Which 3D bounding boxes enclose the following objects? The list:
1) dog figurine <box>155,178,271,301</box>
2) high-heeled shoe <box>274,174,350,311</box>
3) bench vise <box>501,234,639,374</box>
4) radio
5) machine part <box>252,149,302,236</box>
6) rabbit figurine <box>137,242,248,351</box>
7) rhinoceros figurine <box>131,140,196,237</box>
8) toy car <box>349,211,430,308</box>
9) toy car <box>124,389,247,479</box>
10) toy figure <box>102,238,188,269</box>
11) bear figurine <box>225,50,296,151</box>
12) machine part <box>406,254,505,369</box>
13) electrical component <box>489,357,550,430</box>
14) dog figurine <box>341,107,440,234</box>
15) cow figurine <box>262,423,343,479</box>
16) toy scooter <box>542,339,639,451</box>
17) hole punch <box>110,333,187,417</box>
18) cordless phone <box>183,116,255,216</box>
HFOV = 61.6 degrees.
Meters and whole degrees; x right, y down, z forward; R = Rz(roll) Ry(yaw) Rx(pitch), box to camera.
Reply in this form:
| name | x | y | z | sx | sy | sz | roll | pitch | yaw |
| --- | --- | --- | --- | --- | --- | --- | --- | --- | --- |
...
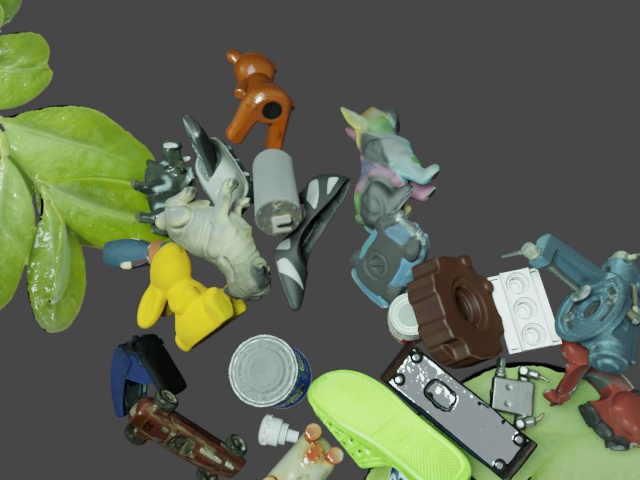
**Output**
| name | x | y | z | sx | sy | sz | roll | pitch | yaw |
| --- | --- | --- | --- | --- | --- | --- | --- | --- | --- |
| dog figurine | -0.174 | 0.018 | 0.869 | 0.172 | 0.121 | 0.190 | -18 | 67 | 15 |
| high-heeled shoe | -0.002 | -0.003 | 0.921 | 0.145 | 0.086 | 0.249 | -15 | 59 | 11 |
| bench vise | 0.397 | 0.064 | 0.788 | 0.240 | 0.129 | 0.223 | 37 | 65 | -6 |
| radio | 0.196 | 0.247 | 0.790 | 0.230 | 0.131 | 0.073 | 36 | 82 | 18 |
| machine part | -0.077 | -0.085 | 0.926 | 0.079 | 0.079 | 0.243 | -14 | 39 | 3 |
| rabbit figurine | -0.230 | 0.091 | 0.915 | 0.162 | 0.122 | 0.173 | -33 | 89 | 20 |
| rhinoceros figurine | -0.287 | -0.100 | 1.001 | 0.112 | 0.073 | 0.190 | -14 | 63 | 12 |
| toy car | 0.128 | 0.024 | 0.886 | 0.103 | 0.161 | 0.109 | -17 | 51 | -45 |
| toy car | -0.202 | 0.309 | 0.822 | 0.202 | 0.053 | 0.089 | 41 | 96 | -17 |
| toy figure | -0.315 | 0.024 | 0.981 | 0.155 | 0.057 | 0.064 | 1 | 78 | 3 |
| bear figurine | -0.127 | -0.276 | 1.034 | 0.131 | 0.120 | 0.196 | -63 | 37 | 28 |
| machine part | 0.205 | 0.103 | 0.798 | 0.056 | 0.179 | 0.179 | -32 | 64 | 40 |
| electrical component | 0.303 | 0.237 | 0.823 | 0.078 | 0.045 | 0.102 | 14 | 74 | 11 |
| dog figurine | 0.095 | -0.136 | 0.950 | 0.191 | 0.108 | 0.219 | -41 | 67 | -4 |
| cow figurine | -0.053 | 0.375 | 0.801 | 0.086 | 0.127 | 0.195 | 37 | 66 | 15 |
| toy scooter | 0.401 | 0.232 | 0.781 | 0.135 | 0.075 | 0.184 | -24 | 66 | -25 |
| hole punch | -0.292 | 0.219 | 0.877 | 0.092 | 0.142 | 0.116 | -30 | 82 | 2 |
| cordless phone | -0.179 | -0.130 | 0.944 | 0.089 | 0.184 | 0.147 | -31 | 70 | -7 |
